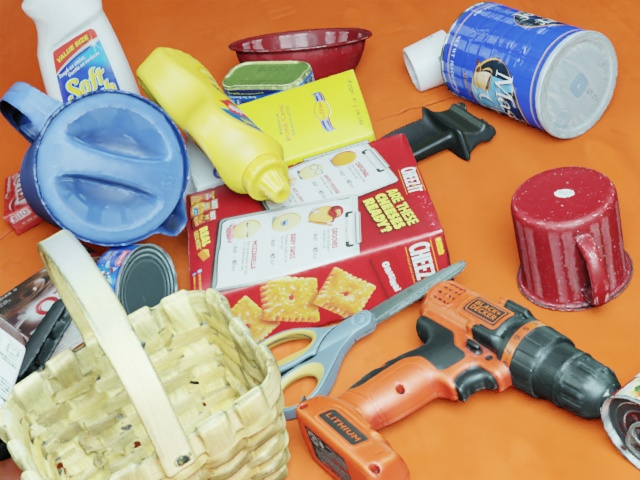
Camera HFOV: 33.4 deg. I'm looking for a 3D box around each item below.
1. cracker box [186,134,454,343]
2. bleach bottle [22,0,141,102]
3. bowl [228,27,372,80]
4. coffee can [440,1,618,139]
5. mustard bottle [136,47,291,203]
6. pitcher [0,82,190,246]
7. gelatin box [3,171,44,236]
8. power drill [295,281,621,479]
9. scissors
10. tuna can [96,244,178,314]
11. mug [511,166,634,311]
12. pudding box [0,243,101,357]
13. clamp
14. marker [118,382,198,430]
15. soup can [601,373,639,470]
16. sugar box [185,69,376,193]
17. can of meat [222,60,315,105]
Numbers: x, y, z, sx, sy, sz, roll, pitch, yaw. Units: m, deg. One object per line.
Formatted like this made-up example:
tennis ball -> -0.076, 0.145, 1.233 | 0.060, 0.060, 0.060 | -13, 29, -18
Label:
cracker box -> -0.006, 0.001, 0.935 | 0.213, 0.072, 0.164 | -16, 36, 2
bleach bottle -> -0.253, -0.175, 1.123 | 0.102, 0.251, 0.068 | -18, 35, 0
bowl -> -0.020, -0.200, 1.197 | 0.162, 0.055, 0.162 | -5, 17, 1
coffee can -> 0.201, -0.168, 1.039 | 0.102, 0.103, 0.140 | -33, 38, -20
mustard bottle -> -0.084, -0.094, 0.944 | 0.058, 0.096, 0.192 | -46, 54, 4
pitcher -> -0.224, -0.070, 1.004 | 0.144, 0.149, 0.243 | -8, 4, -22
gelatin box -> -0.308, -0.054, 1.166 | 0.073, 0.030, 0.089 | -28, 34, 5
power drill -> 0.092, 0.114, 0.756 | 0.187, 0.057, 0.185 | -32, 34, -22
scissors -> 0.030, 0.082, 0.842 | 0.202, 0.016, 0.096 | -21, 40, 9
tuna can -> -0.162, 0.045, 0.932 | 0.034, 0.086, 0.086 | 1, 40, 28
mug -> 0.197, 0.003, 0.832 | 0.093, 0.081, 0.117 | -16, 35, 4
pudding box -> -0.235, 0.058, 0.988 | 0.113, 0.039, 0.090 | -39, 42, -26
clamp -> -0.250, 0.122, 0.890 | 0.171, 0.039, 0.120 | -24, 53, -10
marker -> -0.115, 0.123, 0.866 | 0.121, 0.020, 0.020 | -31, 37, -16
soup can -> 0.243, 0.100, 0.695 | 0.102, 0.068, 0.069 | -35, 39, -23
sugar box -> -0.039, -0.096, 1.022 | 0.176, 0.048, 0.093 | -16, 51, 2
can of meat -> -0.047, -0.141, 1.130 | 0.102, 0.084, 0.057 | 3, 41, 28
